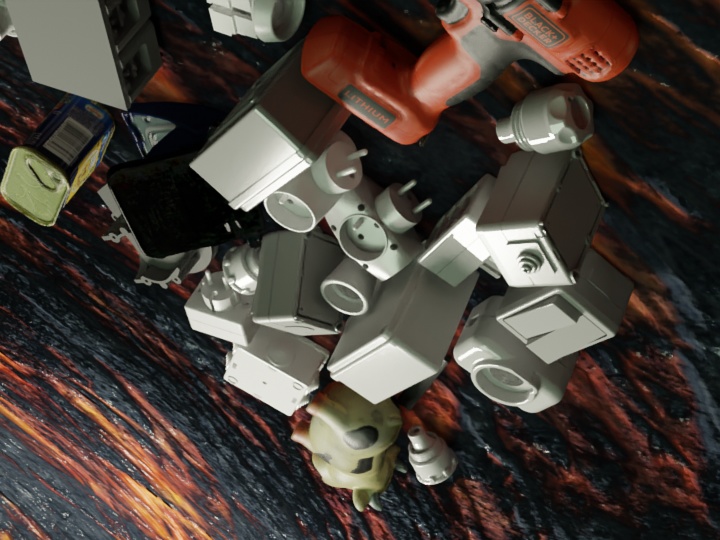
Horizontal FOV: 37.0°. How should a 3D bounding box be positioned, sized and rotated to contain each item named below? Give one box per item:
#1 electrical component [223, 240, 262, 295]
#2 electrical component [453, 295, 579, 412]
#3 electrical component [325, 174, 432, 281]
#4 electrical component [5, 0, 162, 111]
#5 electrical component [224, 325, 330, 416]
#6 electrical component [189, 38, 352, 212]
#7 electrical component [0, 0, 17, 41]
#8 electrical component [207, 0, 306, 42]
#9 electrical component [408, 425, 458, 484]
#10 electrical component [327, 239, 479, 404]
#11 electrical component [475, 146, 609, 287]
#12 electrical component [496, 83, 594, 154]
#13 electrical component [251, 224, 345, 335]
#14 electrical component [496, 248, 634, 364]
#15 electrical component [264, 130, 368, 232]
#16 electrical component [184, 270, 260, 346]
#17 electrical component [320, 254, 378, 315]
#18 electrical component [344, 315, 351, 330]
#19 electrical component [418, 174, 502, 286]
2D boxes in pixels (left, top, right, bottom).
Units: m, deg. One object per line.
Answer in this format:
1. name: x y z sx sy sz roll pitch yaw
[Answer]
1. electrical component: -0.092 -0.007 0.986 0.048 0.048 0.062 44 137 -20
2. electrical component: 0.131 0.075 0.914 0.095 0.059 0.054 36 146 -9
3. electrical component: 0.022 -0.043 0.849 0.079 0.044 0.077 -35 99 34
4. electrical component: -0.208 -0.203 0.795 0.089 0.061 0.150 19 145 15
5. electrical component: -0.089 0.100 1.119 0.100 0.048 0.099 30 146 0
6. electrical component: -0.054 -0.109 0.765 0.056 0.108 0.109 43 144 -15
7. electrical component: -0.271 -0.204 0.841 0.043 0.062 0.043 20 145 14
8. electrical component: -0.071 -0.184 0.736 0.055 0.048 0.066 23 147 23
9. electrical component: 0.071 0.189 1.125 0.048 0.048 0.062 -4 127 40
10. electrical component: 0.036 0.044 0.900 0.056 0.108 0.109 35 146 -13
11. electrical component: 0.122 -0.032 0.746 0.061 0.096 0.061 -4 134 40
12. electrical component: 0.120 -0.097 0.710 0.062 0.043 0.043 -8 132 44
13. electrical component: -0.052 0.005 0.933 0.061 0.096 0.062 -6 162 41
14. electrical component: 0.153 0.029 0.835 0.062 0.061 0.096 38 145 -14
15. electrical component: -0.025 -0.074 0.817 0.079 0.077 0.043 -14 127 46
16. electrical component: -0.135 0.027 1.059 0.066 0.047 0.076 16 144 19
17. electrical component: 0.000 0.000 0.906 0.044 0.065 0.044 20 145 15
18. electrical component: 0.030 0.077 0.985 0.077 0.043 0.079 51 -179 -29
19. electrical component: 0.100 -0.019 0.824 0.076 0.047 0.083 34 146 -7
